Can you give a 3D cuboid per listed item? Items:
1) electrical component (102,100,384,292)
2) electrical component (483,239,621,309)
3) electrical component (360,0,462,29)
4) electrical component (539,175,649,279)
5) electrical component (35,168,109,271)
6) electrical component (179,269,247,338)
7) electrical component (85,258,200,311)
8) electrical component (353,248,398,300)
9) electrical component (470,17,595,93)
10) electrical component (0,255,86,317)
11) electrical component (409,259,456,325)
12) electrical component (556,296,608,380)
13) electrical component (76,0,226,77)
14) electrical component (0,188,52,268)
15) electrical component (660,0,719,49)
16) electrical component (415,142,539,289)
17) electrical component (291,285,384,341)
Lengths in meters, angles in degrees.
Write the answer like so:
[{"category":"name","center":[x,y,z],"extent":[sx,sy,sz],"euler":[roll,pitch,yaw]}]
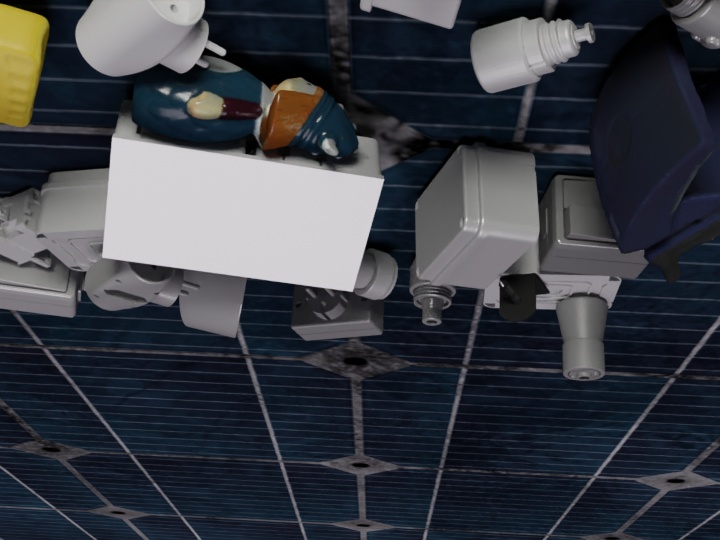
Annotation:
[{"category":"electrical component","center":[-0.086,-0.055,0.786],"extent":[0.186,0.060,0.105],"euler":[8,129,-10]},{"category":"electrical component","center":[0.161,-0.007,0.914],"extent":[0.113,0.057,0.078],"euler":[1,156,5]},{"category":"electrical component","center":[0.039,-0.175,0.507],"extent":[0.048,0.099,0.099],"euler":[17,156,1]},{"category":"electrical component","center":[0.193,-0.035,0.843],"extent":[0.096,0.061,0.061],"euler":[5,156,-3]},{"category":"electrical component","center":[-0.198,-0.042,0.883],"extent":[0.113,0.057,0.078],"euler":[-3,155,13]},{"category":"electrical component","center":[-0.119,0.008,0.938],"extent":[0.064,0.099,0.099],"euler":[7,156,7]},{"category":"electrical component","center":[-0.168,0.007,0.860],"extent":[0.079,0.043,0.077],"euler":[19,151,-32]},{"category":"electrical component","center":[0.000,0.000,0.966],"extent":[0.055,0.045,0.045],"euler":[18,152,-30]},{"category":"electrical component","center":[0.104,-0.135,0.657],"extent":[0.078,0.040,0.040],"euler":[-11,152,28]},{"category":"electrical component","center":[-0.291,0.002,0.987],"extent":[0.096,0.061,0.061],"euler":[8,156,-11]},{"category":"electrical component","center":[0.066,0.019,0.978],"extent":[0.043,0.062,0.043],"euler":[3,156,1]},{"category":"electrical component","center":[0.188,0.060,0.906],"extent":[0.044,0.065,0.044],"euler":[3,156,1]},{"category":"electrical component","center":[-0.120,-0.146,0.658],"extent":[0.079,0.043,0.077],"euler":[23,149,-37]},{"category":"electrical component","center":[-0.288,-0.039,0.922],"extent":[0.064,0.042,0.081],"euler":[-18,149,32]},{"category":"electrical component","center":[0.188,-0.155,0.598],"extent":[0.062,0.048,0.048],"euler":[22,151,-22]},{"category":"electrical component","center":[0.087,-0.039,0.827],"extent":[0.057,0.078,0.113],"euler":[7,156,-15]},{"category":"electrical component","center":[-0.028,0.031,1.036],"extent":[0.083,0.047,0.075],"euler":[-6,154,20]}]
